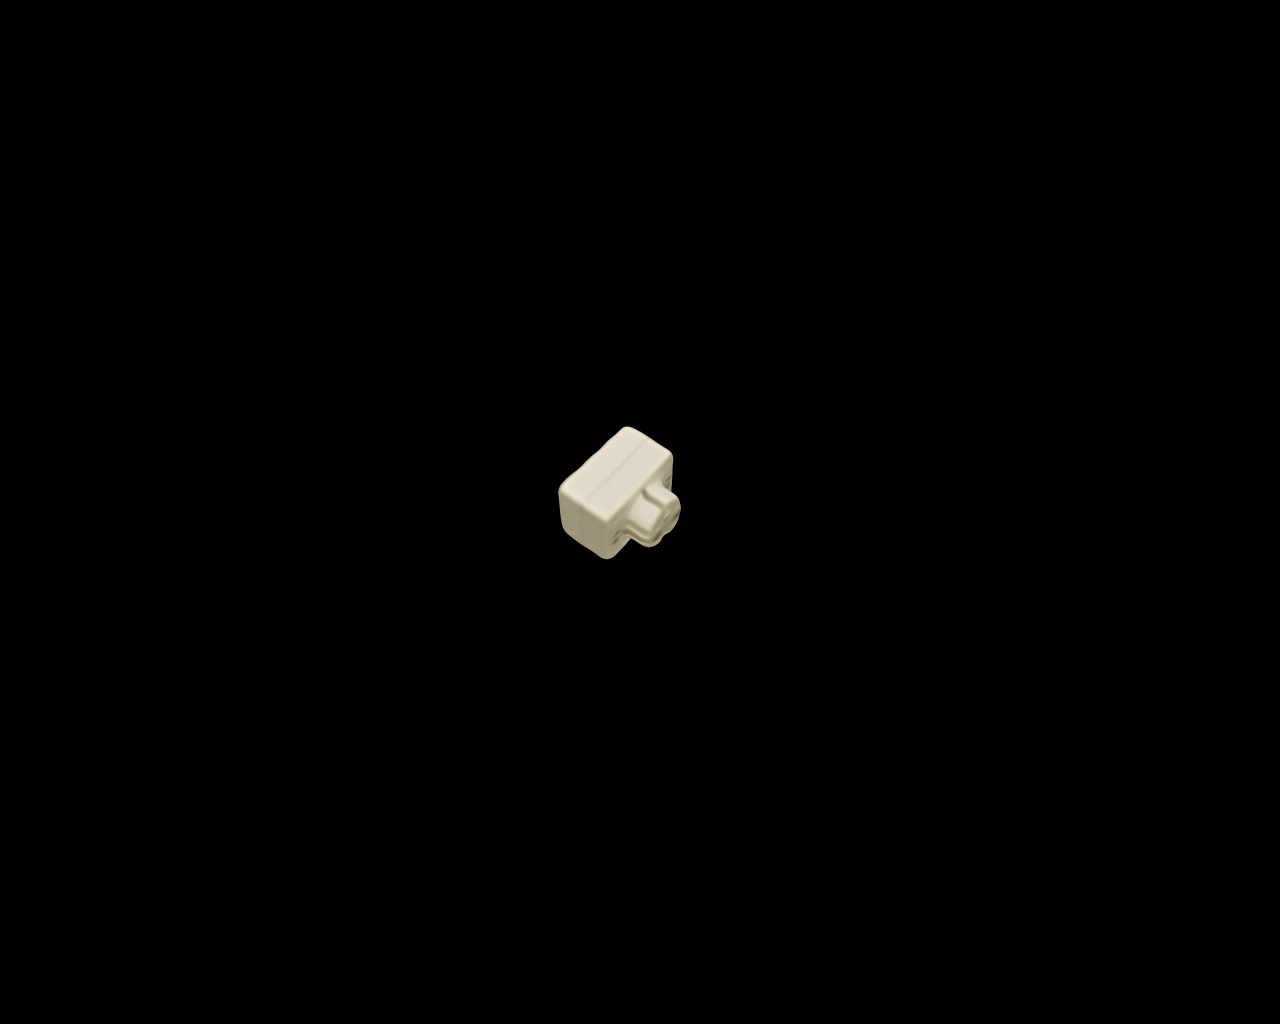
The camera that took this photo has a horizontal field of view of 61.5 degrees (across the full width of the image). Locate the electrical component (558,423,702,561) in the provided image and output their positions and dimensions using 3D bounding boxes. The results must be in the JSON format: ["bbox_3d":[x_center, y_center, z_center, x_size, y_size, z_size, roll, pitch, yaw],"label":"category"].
[{"bbox_3d":[0.001,-0.003,0.650,0.077,0.066,0.047,33,-28,20],"label":"electrical component"}]
